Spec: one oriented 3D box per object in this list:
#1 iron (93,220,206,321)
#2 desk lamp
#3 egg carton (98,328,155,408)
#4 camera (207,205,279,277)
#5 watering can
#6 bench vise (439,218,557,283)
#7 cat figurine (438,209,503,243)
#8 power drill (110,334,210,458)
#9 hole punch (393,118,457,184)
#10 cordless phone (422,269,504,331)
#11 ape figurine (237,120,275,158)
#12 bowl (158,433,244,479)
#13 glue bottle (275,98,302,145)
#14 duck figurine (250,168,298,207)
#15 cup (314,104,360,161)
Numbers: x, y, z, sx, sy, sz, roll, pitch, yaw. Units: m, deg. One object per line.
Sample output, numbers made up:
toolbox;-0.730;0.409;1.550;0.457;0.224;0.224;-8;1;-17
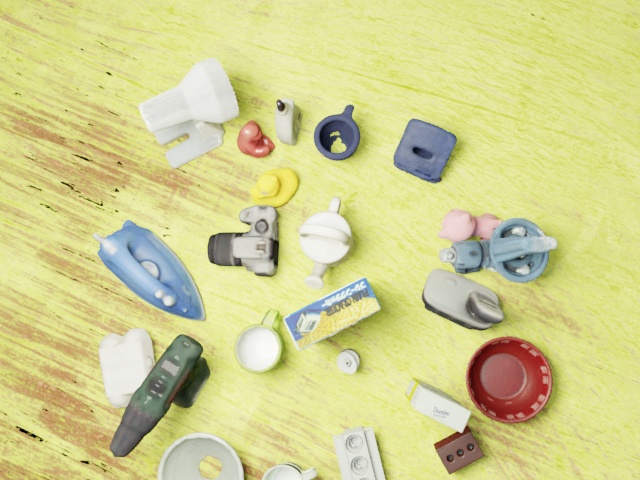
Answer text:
iron;-0.337;0.071;1.132;0.258;0.141;0.119;41;89;7
desk lamp;-0.250;-0.245;1.121;0.203;0.213;0.118;-29;83;1
egg carton;-0.382;0.257;1.153;0.107;0.069;0.150;-14;83;3
camera;-0.154;0.001;1.145;0.136;0.101;0.143;0;84;5
watering can;0.012;0.004;1.085;0.101;0.194;0.173;-8;84;4
bench vise;0.334;0.031;1.045;0.207;0.220;0.121;-22;83;2
cat figurine;0.288;-0.028;1.105;0.127;0.118;0.067;-2;84;5
power drill;-0.284;0.283;1.073;0.075;0.208;0.230;29;87;7
hole punch;0.208;-0.175;1.140;0.108;0.091;0.101;24;87;7
cordless phone;0.266;0.111;1.059;0.147;0.185;0.094;21;86;7
ape figurine;-0.137;-0.210;1.170;0.076;0.092;0.078;-7;84;4
bowl;-0.225;0.454;1.119;0.167;0.075;0.167;0;84;4
glue bottle;-0.067;-0.244;1.127;0.037;0.173;0.078;13;85;6
duck figurine;-0.096;-0.112;1.160;0.104;0.086;0.077;-30;83;1
cup;0.041;-0.209;1.154;0.091;0.095;0.118;22;86;7
